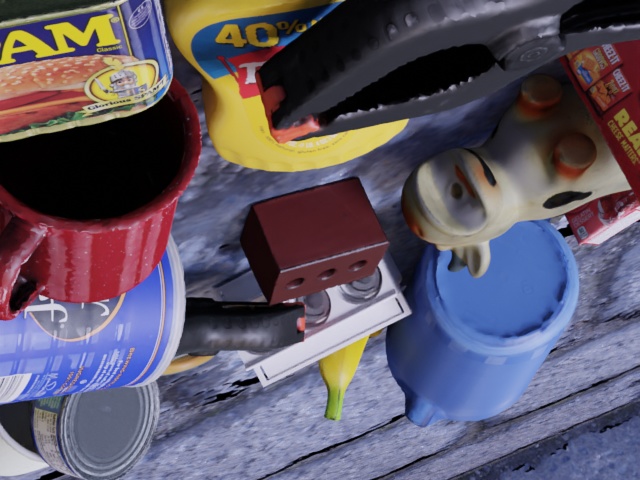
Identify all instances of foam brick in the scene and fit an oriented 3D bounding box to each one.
[{"bbox_3d":[-0.005,0.001,0.687,0.078,0.051,0.053,-16,158,-18],"label":"foam brick"}]

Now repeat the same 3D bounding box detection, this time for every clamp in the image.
[{"bbox_3d":[-0.077,0.057,0.677,0.171,0.039,0.120,-2,-169,-26],"label":"clamp"},{"bbox_3d":[0.072,-0.085,0.369,0.210,0.036,0.164,-17,165,10],"label":"clamp"}]

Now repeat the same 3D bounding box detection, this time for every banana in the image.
[{"bbox_3d":[0.027,0.074,0.861,0.197,0.037,0.070,-46,150,-69],"label":"banana"}]

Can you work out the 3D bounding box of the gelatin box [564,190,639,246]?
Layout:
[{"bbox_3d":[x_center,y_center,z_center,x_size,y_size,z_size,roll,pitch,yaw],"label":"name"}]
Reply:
[{"bbox_3d":[0.207,-0.048,0.756,0.030,0.073,0.089,2,149,-47],"label":"gelatin box"}]

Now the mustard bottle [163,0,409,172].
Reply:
[{"bbox_3d":[-0.012,-0.092,0.433,0.096,0.058,0.191,-8,159,2],"label":"mustard bottle"}]

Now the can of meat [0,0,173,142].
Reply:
[{"bbox_3d":[-0.104,-0.078,0.369,0.102,0.057,0.084,-12,161,-6],"label":"can of meat"}]

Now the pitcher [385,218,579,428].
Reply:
[{"bbox_3d":[0.127,0.050,0.826,0.145,0.149,0.243,-11,163,-3],"label":"pitcher"}]

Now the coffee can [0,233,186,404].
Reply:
[{"bbox_3d":[-0.153,0.030,0.530,0.140,0.103,0.103,-3,152,-43],"label":"coffee can"}]

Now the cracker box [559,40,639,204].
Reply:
[{"bbox_3d":[0.247,-0.098,0.540,0.214,0.164,0.071,-37,158,34],"label":"cracker box"}]

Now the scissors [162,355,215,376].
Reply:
[{"bbox_3d":[-0.160,0.104,0.833,0.201,0.016,0.096,-20,160,-6],"label":"scissors"}]

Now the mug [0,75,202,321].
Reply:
[{"bbox_3d":[-0.106,-0.015,0.450,0.093,0.117,0.082,25,148,1],"label":"mug"}]

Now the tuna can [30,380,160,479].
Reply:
[{"bbox_3d":[-0.146,0.113,0.694,0.034,0.086,0.086,6,179,36],"label":"tuna can"}]
